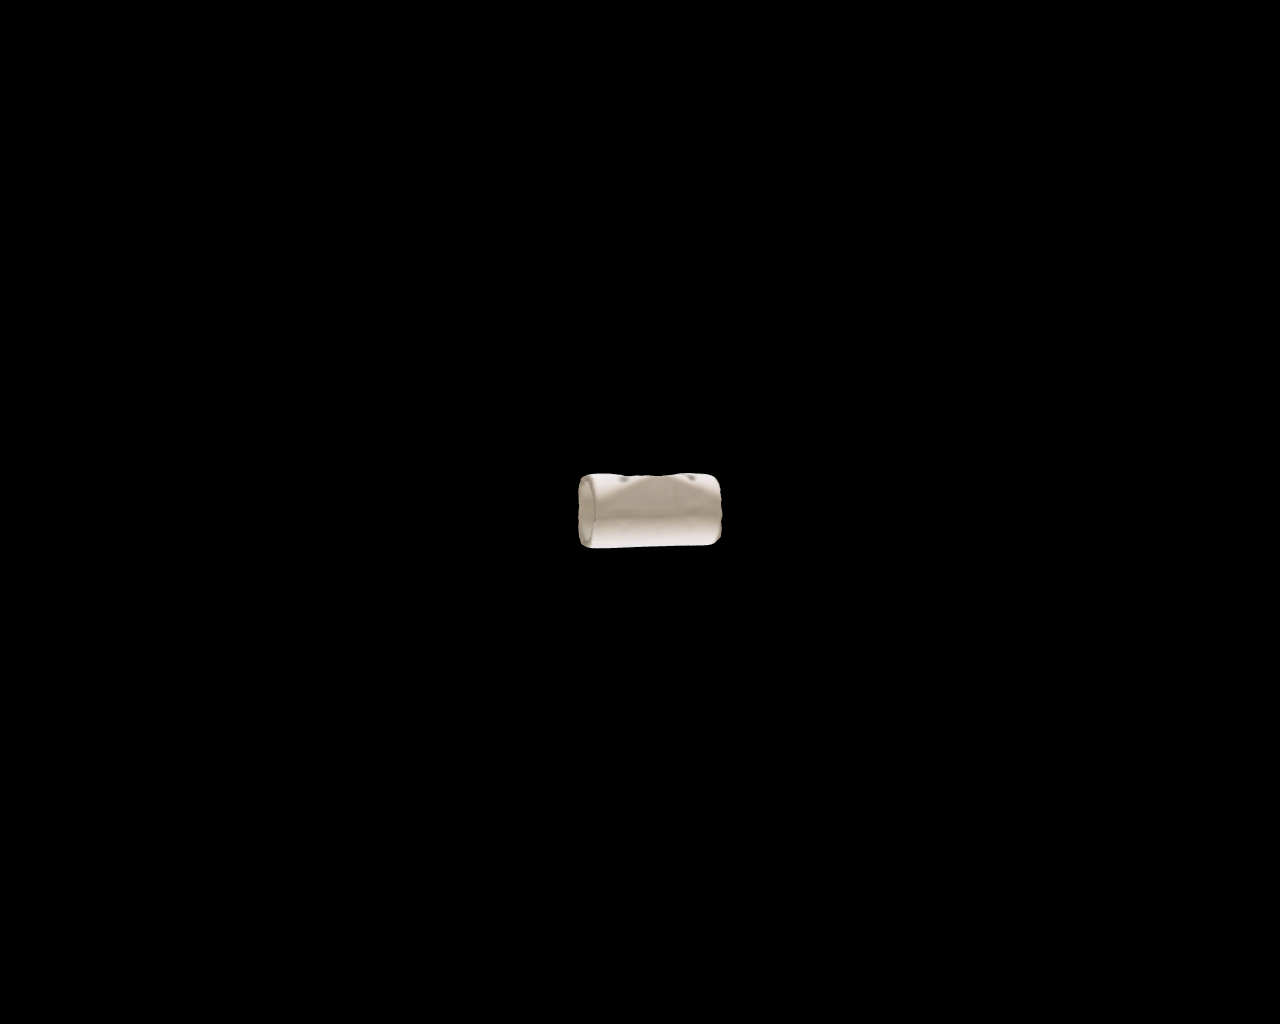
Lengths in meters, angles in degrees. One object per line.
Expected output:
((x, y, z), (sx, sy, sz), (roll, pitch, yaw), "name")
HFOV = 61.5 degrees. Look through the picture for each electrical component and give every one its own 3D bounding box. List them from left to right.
((0.001, -0.003, 0.650), (0.077, 0.044, 0.079), (-1, 4, -15), "electrical component")
